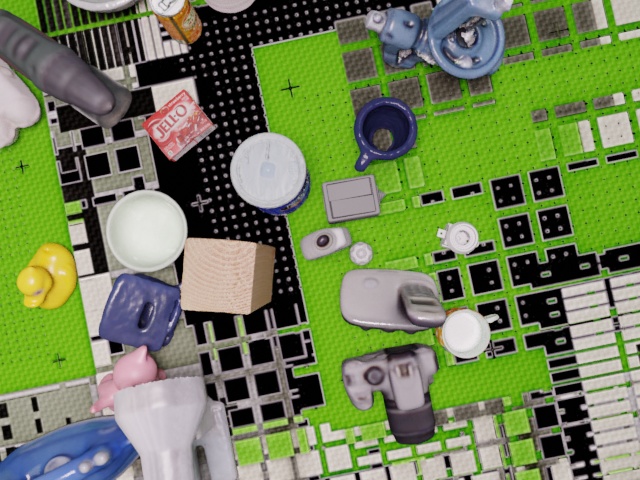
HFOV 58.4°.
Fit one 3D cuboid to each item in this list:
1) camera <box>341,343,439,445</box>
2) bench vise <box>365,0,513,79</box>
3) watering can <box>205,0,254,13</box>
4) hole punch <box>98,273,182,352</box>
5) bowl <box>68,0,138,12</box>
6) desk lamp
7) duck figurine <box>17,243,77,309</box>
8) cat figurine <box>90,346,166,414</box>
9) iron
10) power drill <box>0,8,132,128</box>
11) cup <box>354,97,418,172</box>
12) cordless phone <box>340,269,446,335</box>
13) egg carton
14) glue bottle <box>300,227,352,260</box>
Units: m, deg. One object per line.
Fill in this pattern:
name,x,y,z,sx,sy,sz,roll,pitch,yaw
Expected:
camera,0.111,0.232,0.844,0.143,0.101,0.137,-12,88,1
bench vise,0.171,-0.287,0.797,0.207,0.219,0.121,-7,88,1
watering can,-0.142,-0.420,0.822,0.101,0.194,0.173,44,90,3
hole punch,-0.263,0.107,0.861,0.101,0.091,0.109,19,89,2
bowl,-0.328,-0.423,0.886,0.167,0.074,0.167,0,88,2
desk lamp,-0.193,0.278,0.793,0.118,0.213,0.203,-13,88,1
duck figurine,-0.422,0.056,0.869,0.077,0.086,0.105,9,89,2
cat figurine,-0.284,0.210,0.846,0.128,0.118,0.067,-39,87,0
iron,-0.368,0.335,0.832,0.258,0.141,0.119,-26,88,1
power drill,-0.353,-0.229,0.814,0.229,0.208,0.076,34,90,2
cup,0.088,-0.147,0.858,0.091,0.095,0.118,33,89,2
cordless phone,0.102,0.089,0.806,0.147,0.185,0.094,1,88,2
egg carton,-0.510,-0.222,0.888,0.107,0.069,0.150,-43,88,0
glue bottle,0.007,0.003,0.816,0.078,0.173,0.037,-19,88,1
